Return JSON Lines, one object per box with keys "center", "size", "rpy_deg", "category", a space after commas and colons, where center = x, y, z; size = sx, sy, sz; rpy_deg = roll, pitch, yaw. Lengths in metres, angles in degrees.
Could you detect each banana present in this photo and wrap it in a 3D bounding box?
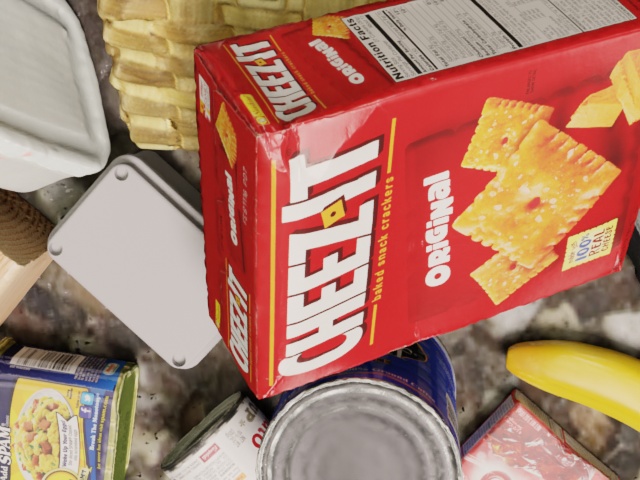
{"center": [0.199, 0.115, 0.624], "size": [0.198, 0.037, 0.070], "rpy_deg": [44, 100, -3], "category": "banana"}

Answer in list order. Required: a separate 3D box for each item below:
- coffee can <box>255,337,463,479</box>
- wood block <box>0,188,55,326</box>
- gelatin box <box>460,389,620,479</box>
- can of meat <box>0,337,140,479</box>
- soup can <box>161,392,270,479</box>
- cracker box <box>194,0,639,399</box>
{"center": [0.025, 0.103, 0.586], "size": [0.103, 0.140, 0.103], "rpy_deg": [1, 101, 5], "category": "coffee can"}
{"center": [-0.256, 0.055, 0.631], "size": [0.091, 0.090, 0.206], "rpy_deg": [40, 101, -4], "category": "wood block"}
{"center": [0.126, 0.147, 0.641], "size": [0.089, 0.030, 0.073], "rpy_deg": [41, 102, -3], "category": "gelatin box"}
{"center": [-0.160, 0.117, 0.650], "size": [0.084, 0.057, 0.102], "rpy_deg": [9, 102, 2], "category": "can of meat"}
{"center": [-0.037, 0.150, 0.639], "size": [0.068, 0.068, 0.102], "rpy_deg": [-41, 94, 11], "category": "soup can"}
{"center": [0.055, -0.029, 0.495], "size": [0.213, 0.072, 0.164], "rpy_deg": [-18, 137, -20], "category": "cracker box"}
